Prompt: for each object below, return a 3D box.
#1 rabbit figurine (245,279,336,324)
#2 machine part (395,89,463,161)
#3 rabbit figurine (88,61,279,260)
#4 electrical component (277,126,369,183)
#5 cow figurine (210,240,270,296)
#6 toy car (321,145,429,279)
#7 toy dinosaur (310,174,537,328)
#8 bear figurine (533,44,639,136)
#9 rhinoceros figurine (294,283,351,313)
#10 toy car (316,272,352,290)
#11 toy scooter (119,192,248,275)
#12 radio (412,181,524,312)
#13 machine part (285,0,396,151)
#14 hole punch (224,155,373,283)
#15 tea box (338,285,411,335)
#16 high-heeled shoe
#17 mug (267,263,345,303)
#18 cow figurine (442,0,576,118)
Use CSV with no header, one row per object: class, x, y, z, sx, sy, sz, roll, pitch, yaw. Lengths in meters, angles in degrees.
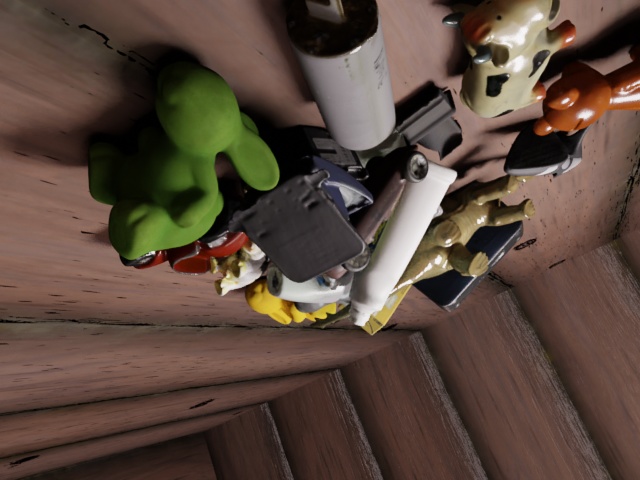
rabbit figurine,-0.065,0.106,1.068,0.173,0.122,0.162,-2,165,-15
machine part,0.150,-0.147,0.697,0.084,0.039,0.138,-42,155,17
rabbit figurine,-0.116,-0.075,0.493,0.159,0.121,0.170,1,135,-35
electrical component,-0.009,-0.091,0.628,0.119,0.075,0.048,-1,151,-39
cow figurine,-0.103,0.021,0.822,0.098,0.068,0.167,-14,163,-36
toy car,0.061,-0.036,0.656,0.202,0.053,0.089,-53,-157,-19
toy dinosaur,0.188,0.006,0.888,0.471,0.105,0.199,-34,-168,-20
bear figurine,0.383,-0.214,0.712,0.196,0.132,0.120,-7,161,10
rhinoceros figurine,0.044,0.081,0.968,0.190,0.112,0.073,-12,-167,-17
toy car,-0.002,-0.002,0.771,0.103,0.162,0.109,-8,131,25
toy scooter,-0.154,0.001,0.702,0.184,0.075,0.135,-21,159,15
radio,0.267,0.016,1.015,0.229,0.131,0.073,-50,154,5
machine part,0.027,-0.152,0.498,0.079,0.079,0.243,-24,160,4
hole punch,-0.014,-0.033,0.582,0.142,0.092,0.115,-25,119,35
tea box,0.126,0.103,1.139,0.169,0.098,0.068,-47,175,-35
high-heeled shoe,0.364,-0.128,0.903,0.249,0.086,0.145,-24,157,-26
mug,-0.033,0.056,0.831,0.107,0.080,0.110,1,-172,-37
cow figurine,0.189,-0.197,0.557,0.127,0.085,0.194,-28,162,-4
